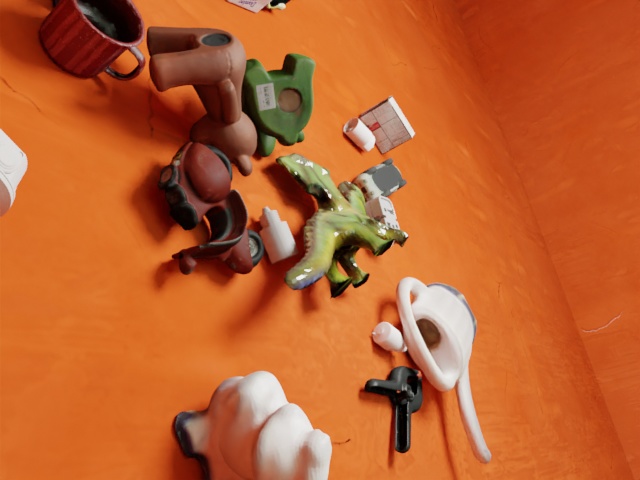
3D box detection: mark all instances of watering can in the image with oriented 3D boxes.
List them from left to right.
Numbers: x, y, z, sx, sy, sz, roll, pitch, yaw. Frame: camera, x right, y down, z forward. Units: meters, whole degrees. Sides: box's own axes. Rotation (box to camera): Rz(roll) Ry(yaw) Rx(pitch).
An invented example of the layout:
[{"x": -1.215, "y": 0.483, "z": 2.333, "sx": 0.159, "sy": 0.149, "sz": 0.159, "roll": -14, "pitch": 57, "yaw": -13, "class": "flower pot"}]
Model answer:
[{"x": 0.246, "y": 0.220, "z": 0.987, "sx": 0.347, "sy": 0.103, "sz": 0.227, "roll": 62, "pitch": 31, "yaw": -1, "class": "watering can"}]

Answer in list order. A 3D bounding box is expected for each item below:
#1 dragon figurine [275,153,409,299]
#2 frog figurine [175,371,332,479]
[{"x": 0.003, "y": -0.042, "z": 0.834, "sx": 0.245, "sy": 0.121, "sz": 0.411, "roll": 51, "pitch": 22, "yaw": 17, "class": "dragon figurine"}, {"x": -0.048, "y": 0.200, "z": 0.520, "sx": 0.122, "sy": 0.158, "sz": 0.139, "roll": 11, "pitch": 59, "yaw": -55, "class": "frog figurine"}]
